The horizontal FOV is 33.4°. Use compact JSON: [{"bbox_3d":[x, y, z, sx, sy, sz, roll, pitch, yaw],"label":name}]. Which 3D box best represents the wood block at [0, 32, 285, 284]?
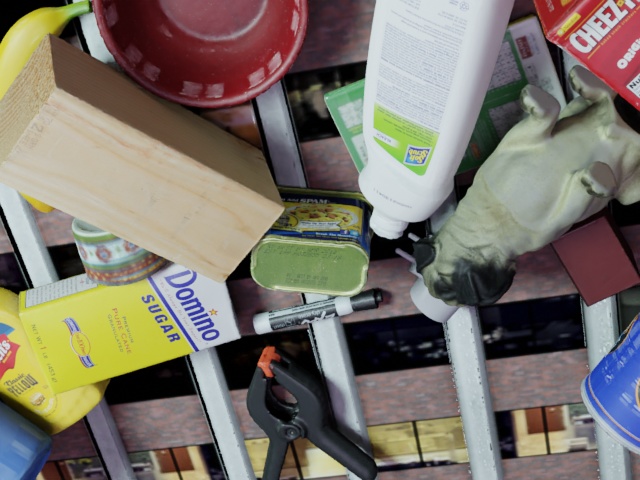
[{"bbox_3d":[-0.142,-0.059,0.828,0.205,0.091,0.090,28,113,-33],"label":"wood block"}]

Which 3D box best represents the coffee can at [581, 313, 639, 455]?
[{"bbox_3d":[0.307,0.106,0.920,0.102,0.102,0.140,24,120,-10],"label":"coffee can"}]

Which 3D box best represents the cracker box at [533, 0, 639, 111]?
[{"bbox_3d":[0.245,-0.127,0.749,0.213,0.164,0.072,35,115,-16],"label":"cracker box"}]

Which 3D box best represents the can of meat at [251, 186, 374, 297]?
[{"bbox_3d":[-0.006,0.001,0.896,0.102,0.084,0.057,5,121,2],"label":"can of meat"}]

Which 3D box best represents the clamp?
[{"bbox_3d":[-0.013,0.179,1.030,0.120,0.039,0.171,-8,120,9],"label":"clamp"}]

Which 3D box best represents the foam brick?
[{"bbox_3d":[0.227,0.006,0.896,0.051,0.053,0.078,-27,115,19],"label":"foam brick"}]

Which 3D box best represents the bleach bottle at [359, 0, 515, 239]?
[{"bbox_3d":[0.072,-0.110,0.810,0.103,0.068,0.251,32,131,22],"label":"bleach bottle"}]

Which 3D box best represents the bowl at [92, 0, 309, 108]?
[{"bbox_3d":[-0.086,-0.184,0.807,0.162,0.055,0.162,2,121,4],"label":"bowl"}]

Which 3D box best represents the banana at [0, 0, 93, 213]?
[{"bbox_3d":[-0.238,-0.110,0.876,0.069,0.037,0.198,16,121,-5],"label":"banana"}]

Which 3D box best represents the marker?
[{"bbox_3d":[-0.002,0.065,0.972,0.121,0.020,0.020,-13,119,12],"label":"marker"}]

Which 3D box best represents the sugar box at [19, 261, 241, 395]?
[{"bbox_3d":[-0.166,0.067,0.946,0.176,0.048,0.093,-16,119,-3],"label":"sugar box"}]

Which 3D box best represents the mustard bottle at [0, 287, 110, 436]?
[{"bbox_3d":[-0.294,0.098,0.995,0.096,0.058,0.191,-32,113,27],"label":"mustard bottle"}]

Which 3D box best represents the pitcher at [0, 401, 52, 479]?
[{"bbox_3d":[-0.376,0.169,0.986,0.243,0.149,0.145,32,111,-2],"label":"pitcher"}]
